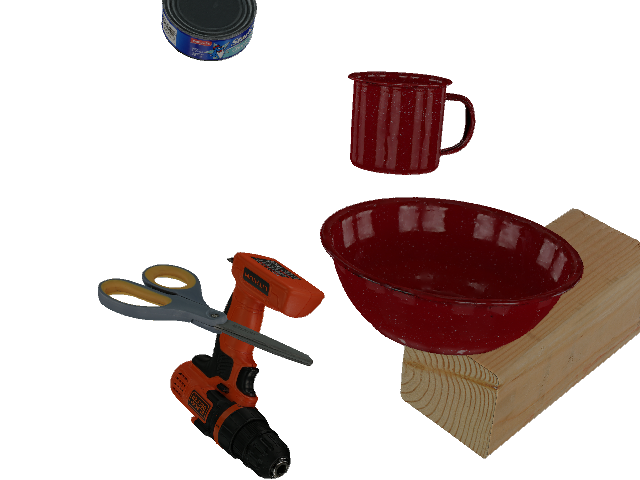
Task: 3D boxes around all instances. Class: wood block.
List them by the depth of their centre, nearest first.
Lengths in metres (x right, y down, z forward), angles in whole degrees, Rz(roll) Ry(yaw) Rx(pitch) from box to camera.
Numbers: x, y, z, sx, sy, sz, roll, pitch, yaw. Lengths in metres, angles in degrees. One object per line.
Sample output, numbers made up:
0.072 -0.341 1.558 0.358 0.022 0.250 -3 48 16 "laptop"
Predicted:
0.168 0.067 0.851 0.205 0.090 0.091 -29 47 -33 "wood block"

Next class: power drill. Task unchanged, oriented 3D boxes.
-0.066 0.120 1.063 0.057 0.188 0.185 13 15 -46 "power drill"

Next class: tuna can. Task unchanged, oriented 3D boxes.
-0.103 -0.206 0.977 0.086 0.086 0.034 0 -32 -11 "tuna can"

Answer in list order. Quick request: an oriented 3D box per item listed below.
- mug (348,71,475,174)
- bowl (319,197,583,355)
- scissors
0.081 -0.106 0.961 0.117 0.081 0.093 1 15 -6 "mug"
0.077 0.026 0.664 0.162 0.055 0.162 5 22 -2 "bowl"
-0.088 0.057 0.894 0.202 0.016 0.096 13 25 14 "scissors"
